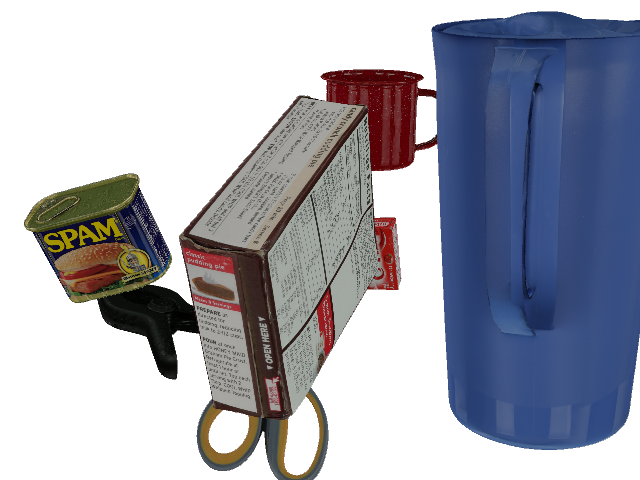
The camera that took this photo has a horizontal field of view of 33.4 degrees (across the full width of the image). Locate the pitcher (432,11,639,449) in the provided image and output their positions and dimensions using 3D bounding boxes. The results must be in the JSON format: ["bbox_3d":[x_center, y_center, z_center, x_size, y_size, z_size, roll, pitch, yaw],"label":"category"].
[{"bbox_3d":[0.125,-0.005,0.609,0.149,0.243,0.145,-8,17,-22],"label":"pitcher"}]

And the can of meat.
[{"bbox_3d":[-0.188,0.000,0.917,0.102,0.084,0.057,-14,31,14],"label":"can of meat"}]

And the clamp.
[{"bbox_3d":[-0.168,0.085,1.119,0.210,0.036,0.164,19,20,28],"label":"clamp"}]

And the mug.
[{"bbox_3d":[0.059,-0.110,0.975,0.117,0.081,0.093,0,16,-1],"label":"mug"}]

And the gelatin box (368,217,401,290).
[{"bbox_3d":[0.057,0.016,1.290,0.073,0.089,0.030,1,29,15],"label":"gelatin box"}]

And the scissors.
[{"bbox_3d":[-0.043,0.075,0.734,0.096,0.202,0.016,-11,-32,1],"label":"scissors"}]

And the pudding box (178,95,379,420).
[{"bbox_3d":[-0.012,0.005,0.447,0.039,0.090,0.113,8,38,20],"label":"pudding box"}]
